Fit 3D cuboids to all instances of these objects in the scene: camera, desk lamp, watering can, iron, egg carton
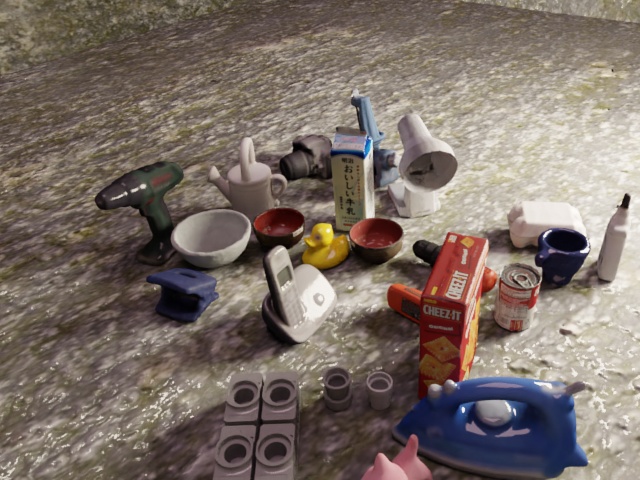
[{"bbox_3d":[-0.041,-0.217,1.480,0.137,0.101,0.142,-22,39,-23],"label":"camera"},{"bbox_3d":[0.215,-0.156,1.269,0.118,0.214,0.203,-9,36,-6],"label":"desk lamp"},{"bbox_3d":[-0.167,-0.137,1.301,0.173,0.194,0.100,-13,36,-12],"label":"watering can"},{"bbox_3d":[0.228,0.235,0.780,0.258,0.142,0.118,1,36,8],"label":"iron"},{"bbox_3d":[0.466,-0.030,1.187,0.150,0.069,0.107,2,36,9],"label":"egg carton"}]

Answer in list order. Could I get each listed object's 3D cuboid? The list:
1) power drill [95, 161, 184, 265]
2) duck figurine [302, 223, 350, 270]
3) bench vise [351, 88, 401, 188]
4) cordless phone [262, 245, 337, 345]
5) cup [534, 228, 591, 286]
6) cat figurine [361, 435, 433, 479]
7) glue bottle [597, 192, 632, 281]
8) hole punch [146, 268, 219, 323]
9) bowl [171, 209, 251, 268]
[{"bbox_3d":[-0.359,-0.057,1.197,0.075,0.209,0.230,10,38,20],"label":"power drill"},{"bbox_3d":[0.011,0.004,1.176,0.105,0.086,0.077,-19,38,-19],"label":"duck figurine"},{"bbox_3d":[0.132,-0.255,1.410,0.206,0.220,0.122,22,43,32],"label":"bench vise"},{"bbox_3d":[-0.040,0.075,0.997,0.093,0.185,0.148,16,40,26],"label":"cordless phone"},{"bbox_3d":[0.439,0.043,1.066,0.118,0.095,0.091,-24,40,-25],"label":"cup"},{"bbox_3d":[0.092,0.302,0.720,0.067,0.118,0.128,20,42,31],"label":"cat figurine"},{"bbox_3d":[0.551,-0.011,1.062,0.037,0.173,0.078,10,38,20],"label":"glue bottle"},{"bbox_3d":[-0.259,0.087,1.085,0.108,0.091,0.101,13,39,23],"label":"hole punch"},{"bbox_3d":[-0.223,0.008,1.206,0.167,0.075,0.167,-3,35,2],"label":"bowl"}]
